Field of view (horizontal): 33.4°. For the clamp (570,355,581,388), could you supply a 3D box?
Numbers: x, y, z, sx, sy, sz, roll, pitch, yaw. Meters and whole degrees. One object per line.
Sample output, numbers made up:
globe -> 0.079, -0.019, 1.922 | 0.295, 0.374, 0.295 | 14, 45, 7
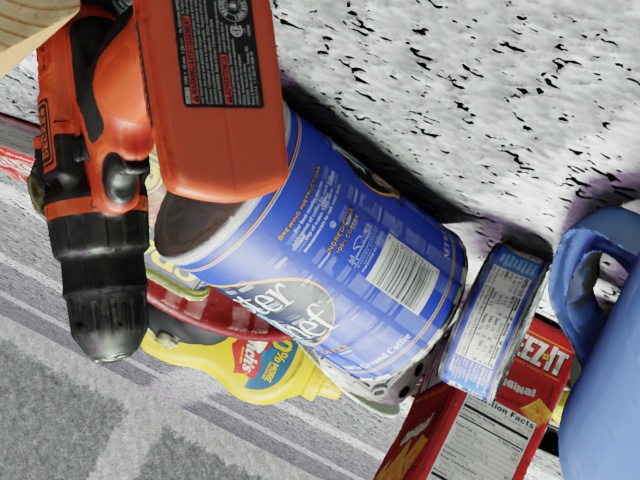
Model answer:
clamp -> 0.189, 0.131, 0.665 | 0.165, 0.036, 0.210 | -137, 26, -65

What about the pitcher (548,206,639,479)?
pitcher -> 0.170, 0.055, 0.459 | 0.149, 0.145, 0.243 | 8, 156, 12

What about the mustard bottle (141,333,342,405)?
mustard bottle -> -0.065, 0.100, 1.004 | 0.191, 0.096, 0.058 | 26, 164, 1

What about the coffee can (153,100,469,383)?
coffee can -> -0.004, 0.001, 0.579 | 0.140, 0.102, 0.103 | 35, 162, -28

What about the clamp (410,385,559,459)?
clamp -> 0.127, 0.139, 0.925 | 0.172, 0.039, 0.120 | 15, 159, 37

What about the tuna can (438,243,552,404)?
tuna can -> 0.097, 0.046, 0.592 | 0.034, 0.086, 0.086 | 24, 164, 14

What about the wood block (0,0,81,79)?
wood block -> -0.202, -0.109, 0.522 | 0.090, 0.090, 0.206 | 60, 154, -13

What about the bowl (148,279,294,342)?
bowl -> -0.072, 0.011, 0.773 | 0.162, 0.055, 0.162 | 16, 151, 9

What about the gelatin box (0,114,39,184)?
gelatin box -> -0.236, -0.069, 0.863 | 0.089, 0.030, 0.073 | 18, 162, 26

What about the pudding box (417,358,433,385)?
pudding box -> 0.038, 0.079, 0.879 | 0.113, 0.039, 0.090 | 28, 164, -5

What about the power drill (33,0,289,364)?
power drill -> -0.083, -0.039, 0.488 | 0.057, 0.184, 0.188 | -6, 175, -32

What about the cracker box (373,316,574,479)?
cracker box -> 0.084, 0.159, 0.736 | 0.072, 0.213, 0.164 | 28, 164, 0

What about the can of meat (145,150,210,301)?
can of meat -> -0.088, -0.025, 0.645 | 0.102, 0.084, 0.057 | 31, -155, -18

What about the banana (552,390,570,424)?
banana -> 0.237, 0.172, 0.784 | 0.198, 0.069, 0.037 | 40, 132, 12
